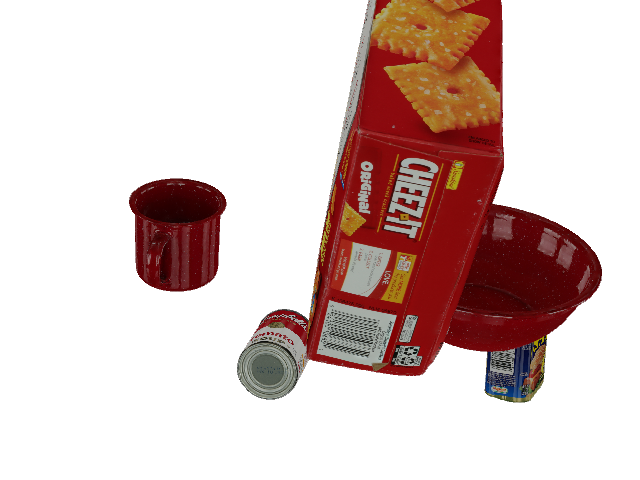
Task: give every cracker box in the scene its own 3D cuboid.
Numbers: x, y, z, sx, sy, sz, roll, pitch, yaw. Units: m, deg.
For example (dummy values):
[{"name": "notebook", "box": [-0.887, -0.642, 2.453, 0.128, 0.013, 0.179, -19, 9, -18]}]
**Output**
[{"name": "cracker box", "box": [0.048, -0.061, 0.565, 0.072, 0.213, 0.164, 11, -43, 0]}]

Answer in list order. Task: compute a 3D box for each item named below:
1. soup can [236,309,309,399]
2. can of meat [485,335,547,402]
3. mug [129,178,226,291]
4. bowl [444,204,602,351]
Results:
[{"name": "soup can", "box": [-0.048, 0.124, 1.168, 0.068, 0.068, 0.102, 0, 16, 11]}, {"name": "can of meat", "box": [0.218, 0.125, 1.182, 0.058, 0.084, 0.102, 7, 12, 23]}, {"name": "mug", "box": [-0.142, 0.002, 1.033, 0.093, 0.081, 0.117, 9, 31, 7]}, {"name": "bowl", "box": [0.116, 0.032, 0.767, 0.162, 0.055, 0.162, 2, 29, -1]}]
